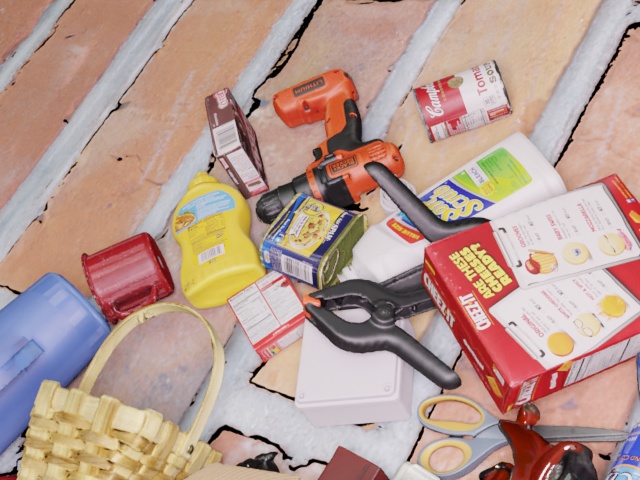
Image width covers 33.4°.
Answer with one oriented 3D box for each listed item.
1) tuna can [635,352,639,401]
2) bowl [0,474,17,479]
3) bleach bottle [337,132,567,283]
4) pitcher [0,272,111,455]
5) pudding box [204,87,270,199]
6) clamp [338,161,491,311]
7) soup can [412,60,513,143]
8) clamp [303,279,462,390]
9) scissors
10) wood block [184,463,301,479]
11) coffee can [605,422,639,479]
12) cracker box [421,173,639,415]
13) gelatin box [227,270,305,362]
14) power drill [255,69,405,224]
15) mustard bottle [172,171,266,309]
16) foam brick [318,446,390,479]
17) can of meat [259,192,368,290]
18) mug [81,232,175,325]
[{"bbox_3d":[0.300,0.138,0.932,0.034,0.086,0.086,-10,51,22],"label":"tuna can"},{"bbox_3d":[-0.350,0.311,1.124,0.162,0.055,0.162,-13,50,15],"label":"bowl"},{"bbox_3d":[0.135,-0.012,1.145,0.251,0.068,0.103,-32,48,2],"label":"bleach bottle"},{"bbox_3d":[-0.353,0.152,1.197,0.242,0.145,0.149,-45,50,-16],"label":"pitcher"},{"bbox_3d":[-0.103,-0.120,1.323,0.039,0.090,0.113,-22,48,10],"label":"pudding box"},{"bbox_3d":[0.125,0.007,1.090,0.210,0.164,0.036,5,15,6],"label":"clamp"},{"bbox_3d":[0.166,-0.161,1.243,0.102,0.068,0.068,-19,48,9],"label":"soup can"},{"bbox_3d":[0.067,0.087,1.035,0.171,0.039,0.120,1,49,4],"label":"clamp"},{"bbox_3d":[0.175,0.195,0.992,0.202,0.016,0.096,12,62,32],"label":"scissors"},{"bbox_3d":[-0.071,0.305,0.895,0.091,0.090,0.206,3,98,27],"label":"wood block"},{"bbox_3d":[0.267,0.233,0.860,0.103,0.102,0.140,22,65,36],"label":"coffee can"},{"bbox_3d":[0.226,0.047,1.001,0.213,0.072,0.164,-21,57,-12],"label":"cracker box"},{"bbox_3d":[-0.053,0.081,1.181,0.073,0.030,0.089,-34,46,-1],"label":"gelatin box"},{"bbox_3d":[-0.004,-0.112,1.294,0.184,0.057,0.188,-20,51,5],"label":"power drill"},{"bbox_3d":[-0.127,-0.012,1.271,0.096,0.058,0.192,-25,48,9],"label":"mustard bottle"},{"bbox_3d":[0.025,0.244,1.000,0.053,0.051,0.078,22,66,35],"label":"foam brick"},{"bbox_3d":[-0.008,0.002,1.183,0.084,0.057,0.102,22,52,22],"label":"can of meat"},{"bbox_3d":[-0.220,0.048,1.245,0.081,0.093,0.117,-24,37,-1],"label":"mug"}]
